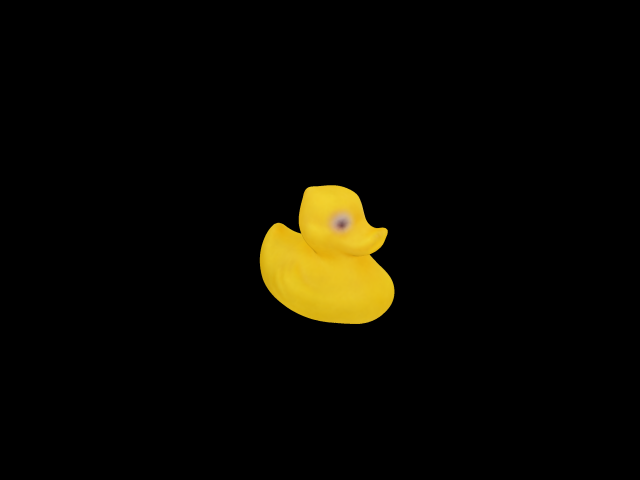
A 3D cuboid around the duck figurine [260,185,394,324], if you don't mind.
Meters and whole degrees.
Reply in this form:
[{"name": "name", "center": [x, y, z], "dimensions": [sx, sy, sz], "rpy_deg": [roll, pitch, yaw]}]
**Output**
[{"name": "duck figurine", "center": [0.004, 0.001, 0.400], "dimensions": [0.104, 0.086, 0.078], "rpy_deg": [20, 36, 29]}]
